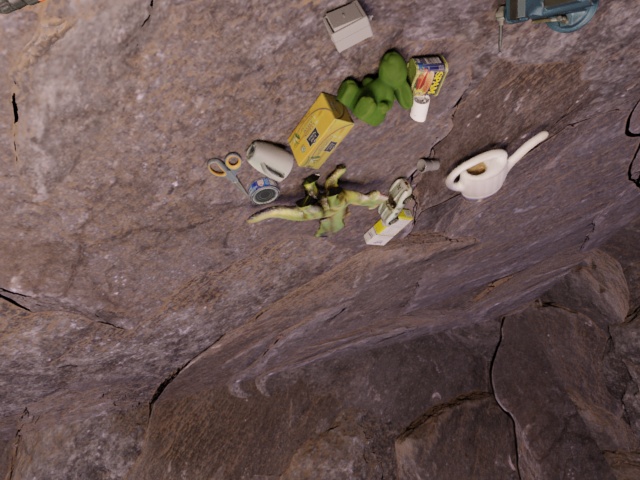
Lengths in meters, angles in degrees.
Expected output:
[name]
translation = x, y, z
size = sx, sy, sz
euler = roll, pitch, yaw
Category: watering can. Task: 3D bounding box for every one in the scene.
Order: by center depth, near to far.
[watering can]
translation = 0.580, -0.234, 1.702
size = 0.347, 0.106, 0.220
euler = -22, 152, 3

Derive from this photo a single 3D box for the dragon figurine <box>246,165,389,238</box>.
[dragon figurine]
translation = 0.005, -0.077, 1.531
size = 0.410, 0.125, 0.237
euler = -22, 140, 0
